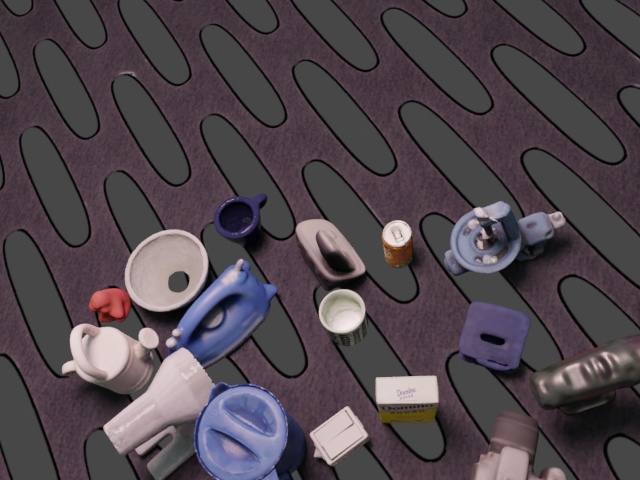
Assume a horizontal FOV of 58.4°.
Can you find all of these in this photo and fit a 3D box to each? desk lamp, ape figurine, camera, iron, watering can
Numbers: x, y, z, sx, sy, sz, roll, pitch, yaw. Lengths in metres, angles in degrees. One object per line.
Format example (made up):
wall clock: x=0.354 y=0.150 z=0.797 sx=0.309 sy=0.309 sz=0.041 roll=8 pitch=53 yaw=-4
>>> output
desk lamp: x=-0.245 y=0.290 z=0.938 sx=0.203 sy=0.214 sz=0.117 roll=-41 pitch=66 yaw=-10
ape figurine: x=-0.411 y=0.124 z=1.107 sx=0.077 sy=0.092 sz=0.076 roll=37 pitch=76 yaw=22
camera: x=0.314 y=0.344 z=0.889 sx=0.143 sy=0.101 sz=0.137 roll=14 pitch=69 yaw=15
iron: x=-0.202 y=0.143 z=1.038 sx=0.118 sy=0.142 sz=0.258 roll=38 pitch=76 yaw=22
watering can: x=-0.371 y=0.201 z=1.009 sx=0.173 sy=0.194 sz=0.100 roll=-38 pitch=66 yaw=-9

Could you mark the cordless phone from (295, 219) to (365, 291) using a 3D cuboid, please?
cordless phone: x=0.010 y=0.004 z=1.043 sx=0.094 sy=0.185 sz=0.147 roll=-36 pitch=65 yaw=-7

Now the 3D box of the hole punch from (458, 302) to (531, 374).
hole punch: x=0.297 y=0.168 z=0.977 sx=0.108 sy=0.091 sz=0.101 roll=14 pitch=69 yaw=15

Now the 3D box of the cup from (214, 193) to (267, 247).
cup: x=-0.144 y=-0.036 z=1.136 sx=0.118 sy=0.095 sz=0.091 roll=-43 pitch=67 yaw=-11

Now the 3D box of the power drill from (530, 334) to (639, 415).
power drill: x=0.428 y=0.205 z=0.875 sx=0.229 sy=0.209 sz=0.075 roll=-20 pitch=64 yaw=0

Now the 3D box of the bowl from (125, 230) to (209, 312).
bowl: x=-0.289 y=0.069 z=1.122 sx=0.167 sy=0.075 sz=0.167 roll=-3 pitch=66 yaw=8

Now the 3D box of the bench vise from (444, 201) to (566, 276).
bench vise: x=0.317 y=-0.027 z=0.990 sx=0.207 sy=0.220 sz=0.121 roll=-33 pitch=65 yaw=-6
